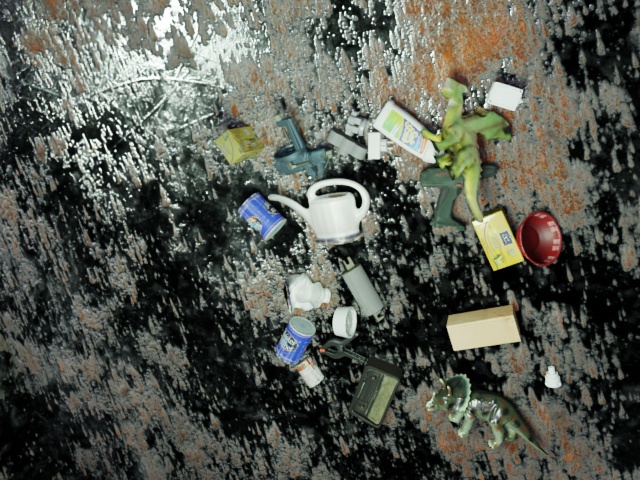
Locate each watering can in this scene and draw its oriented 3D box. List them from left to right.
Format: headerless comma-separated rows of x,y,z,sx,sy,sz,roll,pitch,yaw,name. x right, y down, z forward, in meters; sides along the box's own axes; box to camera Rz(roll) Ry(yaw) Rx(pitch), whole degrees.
0.005,-0.087,1.721,0.346,0.105,0.222,-7,102,20,watering can

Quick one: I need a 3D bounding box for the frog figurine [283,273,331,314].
-0.046,0.182,1.827,0.160,0.122,0.137,-11,93,-15,frog figurine

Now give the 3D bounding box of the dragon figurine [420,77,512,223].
0.448,-0.279,1.492,0.243,0.122,0.410,-31,91,0,dragon figurine
